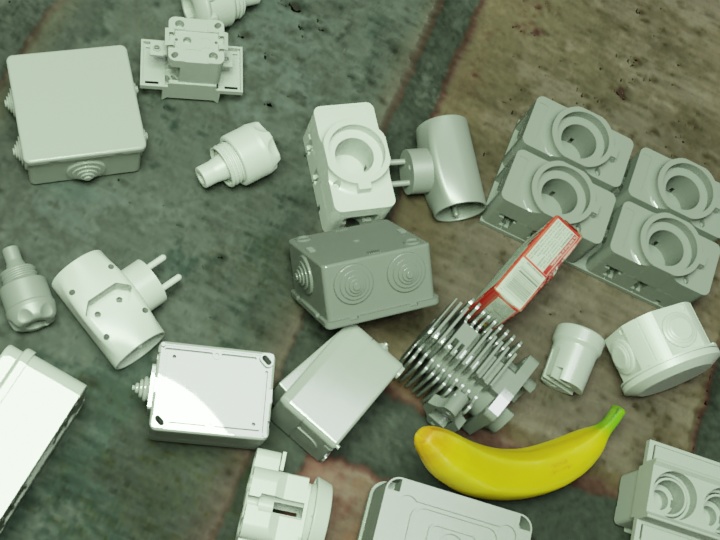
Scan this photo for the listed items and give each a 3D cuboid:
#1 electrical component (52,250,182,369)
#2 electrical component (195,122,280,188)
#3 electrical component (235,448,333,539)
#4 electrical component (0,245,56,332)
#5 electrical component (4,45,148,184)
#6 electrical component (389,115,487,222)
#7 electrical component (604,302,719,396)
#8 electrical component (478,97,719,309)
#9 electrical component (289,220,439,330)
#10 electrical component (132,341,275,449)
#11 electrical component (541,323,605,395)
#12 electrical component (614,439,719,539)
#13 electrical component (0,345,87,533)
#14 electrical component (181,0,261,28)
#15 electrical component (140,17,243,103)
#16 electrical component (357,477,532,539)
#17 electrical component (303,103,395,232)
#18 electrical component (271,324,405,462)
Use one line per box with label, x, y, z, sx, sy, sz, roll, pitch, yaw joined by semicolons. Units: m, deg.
electrical component;-0.167;0.019;0.779;0.079;0.043;0.077;-36;83;-22
electrical component;-0.097;-0.085;0.834;0.062;0.043;0.043;-30;80;-20
electrical component;-0.052;0.168;0.748;0.057;0.058;0.078;13;68;-6
electrical component;-0.241;0.012;0.768;0.035;0.035;0.061;-18;74;-19
electrical component;-0.214;-0.116;0.813;0.100;0.048;0.099;-9;73;-17
electrical component;0.057;-0.081;0.871;0.079;0.043;0.077;-6;72;-15
electrical component;0.237;0.064;0.846;0.080;0.080;0.051;-15;69;-18
electrical component;0.208;-0.054;0.891;0.186;0.060;0.105;25;67;-4
electrical component;0.000;0.000;0.798;0.100;0.100;0.048;-12;109;-18
electrical component;-0.112;0.090;0.758;0.096;0.061;0.061;7;71;-10
electrical component;0.167;0.071;0.848;0.040;0.040;0.046;26;72;-4
electrical component;0.262;0.187;0.816;0.121;0.063;0.078;19;67;-7
electrical component;-0.236;0.113;0.710;0.057;0.078;0.113;31;67;-5
electrical component;-0.112;-0.220;0.879;0.062;0.048;0.048;-20;77;-27
electrical component;-0.131;-0.165;0.843;0.081;0.064;0.042;1;72;-14
electrical component;0.056;0.200;0.764;0.113;0.057;0.078;18;69;-7
electrical component;-0.009;-0.082;0.849;0.050;0.055;0.089;-8;73;-17
electrical component;-0.017;0.082;0.785;0.061;0.061;0.096;41;67;3
